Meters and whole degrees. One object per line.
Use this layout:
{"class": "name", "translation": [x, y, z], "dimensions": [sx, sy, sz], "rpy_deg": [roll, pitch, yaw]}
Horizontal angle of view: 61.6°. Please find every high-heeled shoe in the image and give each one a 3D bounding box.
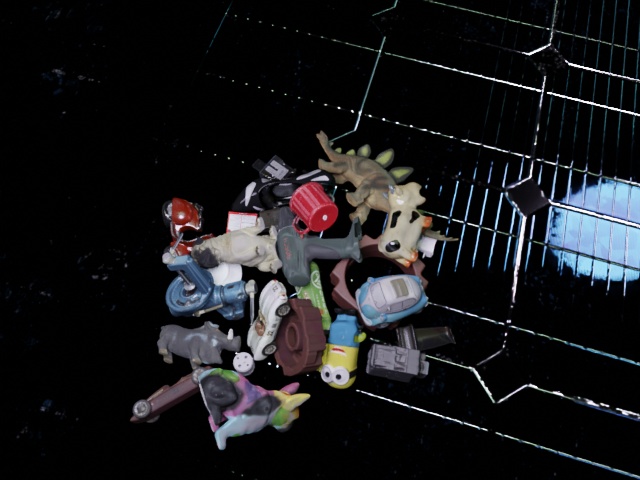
{"class": "high-heeled shoe", "translation": [-0.084, -0.105, 1.307], "dimensions": [0.249, 0.086, 0.145], "rpy_deg": [-31, 38, -14]}

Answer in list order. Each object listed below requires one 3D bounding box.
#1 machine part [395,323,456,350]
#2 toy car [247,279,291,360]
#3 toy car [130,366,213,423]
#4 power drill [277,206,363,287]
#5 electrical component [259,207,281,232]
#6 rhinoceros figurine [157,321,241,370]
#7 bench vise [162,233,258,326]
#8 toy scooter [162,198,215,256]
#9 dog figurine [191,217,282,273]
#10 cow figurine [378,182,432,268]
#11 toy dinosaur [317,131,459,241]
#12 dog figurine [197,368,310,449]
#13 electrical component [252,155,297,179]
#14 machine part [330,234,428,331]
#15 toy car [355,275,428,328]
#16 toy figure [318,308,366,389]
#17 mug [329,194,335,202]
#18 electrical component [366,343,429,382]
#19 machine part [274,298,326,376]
{"class": "machine part", "translation": [0.251, 0.232, 1.279], "dimensions": [0.139, 0.039, 0.084], "rpy_deg": [-5, 61, -2]}
{"class": "toy car", "translation": [-0.118, 0.182, 1.213], "dimensions": [0.056, 0.201, 0.074], "rpy_deg": [2, 32, -30]}
{"class": "toy car", "translation": [-0.323, 0.339, 1.186], "dimensions": [0.202, 0.089, 0.053], "rpy_deg": [-27, 70, -11]}
{"class": "power drill", "translation": [-0.003, -0.004, 1.280], "dimensions": [0.207, 0.085, 0.232], "rpy_deg": [-4, 52, 4]}
{"class": "electrical component", "translation": [-0.119, -0.060, 1.391], "dimensions": [0.078, 0.045, 0.102], "rpy_deg": [-5, 66, -6]}
{"class": "rhinoceros figurine", "translation": [-0.279, 0.241, 1.244], "dimensions": [0.190, 0.073, 0.112], "rpy_deg": [7, 55, 3]}
{"class": "bench vise", "translation": [-0.266, 0.104, 1.218], "dimensions": [0.224, 0.240, 0.129], "rpy_deg": [-5, 49, 20]}
{"class": "toy scooter", "translation": [-0.325, -0.025, 1.354], "dimensions": [0.135, 0.075, 0.184], "rpy_deg": [-7, 70, -4]}
{"class": "dog figurine", "translation": [-0.197, 0.035, 1.316], "dimensions": [0.191, 0.172, 0.121], "rpy_deg": [-14, 50, 20]}
{"class": "cow figurine", "translation": [0.194, -0.048, 1.271], "dimensions": [0.127, 0.085, 0.195], "rpy_deg": [23, 75, -3]}
{"class": "toy dinosaur", "translation": [0.150, -0.134, 1.394], "dimensions": [0.198, 0.105, 0.472], "rpy_deg": [-33, 68, -15]}
{"class": "dog figurine", "translation": [-0.137, 0.339, 1.156], "dimensions": [0.219, 0.108, 0.191], "rpy_deg": [-16, 101, -22]}
{"class": "electrical component", "translation": [-0.128, -0.187, 1.446], "dimensions": [0.119, 0.047, 0.075], "rpy_deg": [38, 70, 12]}
{"class": "machine part", "translation": [0.141, 0.103, 1.306], "dimensions": [0.202, 0.087, 0.201], "rpy_deg": [37, 70, 15]}
{"class": "toy car", "translation": [0.165, 0.126, 1.196], "dimensions": [0.162, 0.102, 0.109], "rpy_deg": [-13, 68, -5]}
{"class": "toy figure", "translation": [0.056, 0.246, 1.221], "dimensions": [0.089, 0.082, 0.180], "rpy_deg": [18, 76, -41]}
{"class": "mug", "translation": [-0.023, -0.099, 1.398], "dimensions": [0.110, 0.080, 0.107], "rpy_deg": [29, 78, 6]}
{"class": "electrical component", "translation": [0.175, 0.279, 1.213], "dimensions": [0.134, 0.114, 0.058], "rpy_deg": [9, 69, 4]}
{"class": "machine part", "translation": [-0.049, 0.217, 1.206], "dimensions": [0.056, 0.179, 0.179], "rpy_deg": [2, 63, -30]}
